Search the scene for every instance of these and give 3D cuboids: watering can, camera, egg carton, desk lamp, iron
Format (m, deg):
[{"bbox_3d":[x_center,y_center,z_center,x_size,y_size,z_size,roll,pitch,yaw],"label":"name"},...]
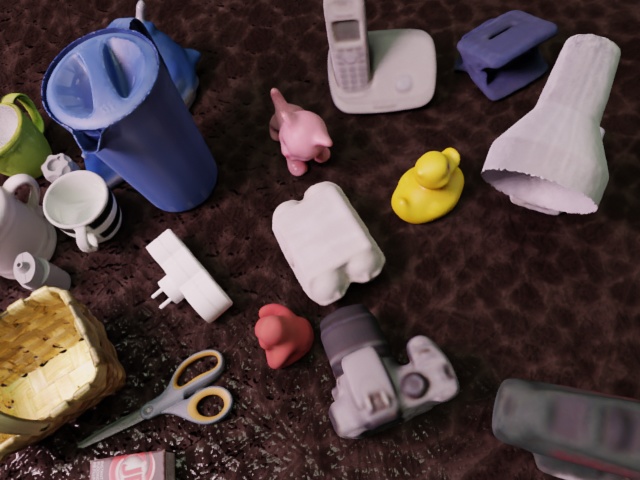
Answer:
[{"bbox_3d":[-0.440,-0.019,0.730,0.100,0.194,0.173,16,71,16],"label":"watering can"},{"bbox_3d":[0.064,0.134,0.634,0.143,0.101,0.136,-23,66,0],"label":"camera"},{"bbox_3d":[0.007,0.003,0.715,0.107,0.069,0.150,-30,66,-4],"label":"egg carton"},{"bbox_3d":[0.261,-0.108,0.639,0.117,0.214,0.203,21,73,17],"label":"desk lamp"},{"bbox_3d":[-0.279,-0.201,0.807,0.118,0.142,0.258,20,73,17],"label":"iron"}]

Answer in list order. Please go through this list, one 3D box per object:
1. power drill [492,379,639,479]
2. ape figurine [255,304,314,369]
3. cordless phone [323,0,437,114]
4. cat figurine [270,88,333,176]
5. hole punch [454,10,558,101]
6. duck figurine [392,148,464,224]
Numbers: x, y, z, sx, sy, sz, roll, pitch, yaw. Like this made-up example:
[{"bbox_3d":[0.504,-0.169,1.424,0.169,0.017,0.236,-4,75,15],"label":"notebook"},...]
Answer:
[{"bbox_3d":[0.270,0.185,0.520,0.229,0.209,0.076,10,70,14],"label":"power drill"},{"bbox_3d":[-0.049,0.109,0.668,0.076,0.092,0.078,5,69,12],"label":"ape figurine"},{"bbox_3d":[0.077,-0.251,0.744,0.147,0.185,0.094,-5,67,8],"label":"cordless phone"},{"bbox_3d":[-0.030,-0.147,0.756,0.067,0.118,0.127,-30,66,-3],"label":"cat figurine"},{"bbox_3d":[0.246,-0.261,0.771,0.108,0.091,0.101,-31,66,-4],"label":"hole punch"},{"bbox_3d":[0.135,-0.074,0.716,0.104,0.086,0.077,-38,67,-7],"label":"duck figurine"}]
